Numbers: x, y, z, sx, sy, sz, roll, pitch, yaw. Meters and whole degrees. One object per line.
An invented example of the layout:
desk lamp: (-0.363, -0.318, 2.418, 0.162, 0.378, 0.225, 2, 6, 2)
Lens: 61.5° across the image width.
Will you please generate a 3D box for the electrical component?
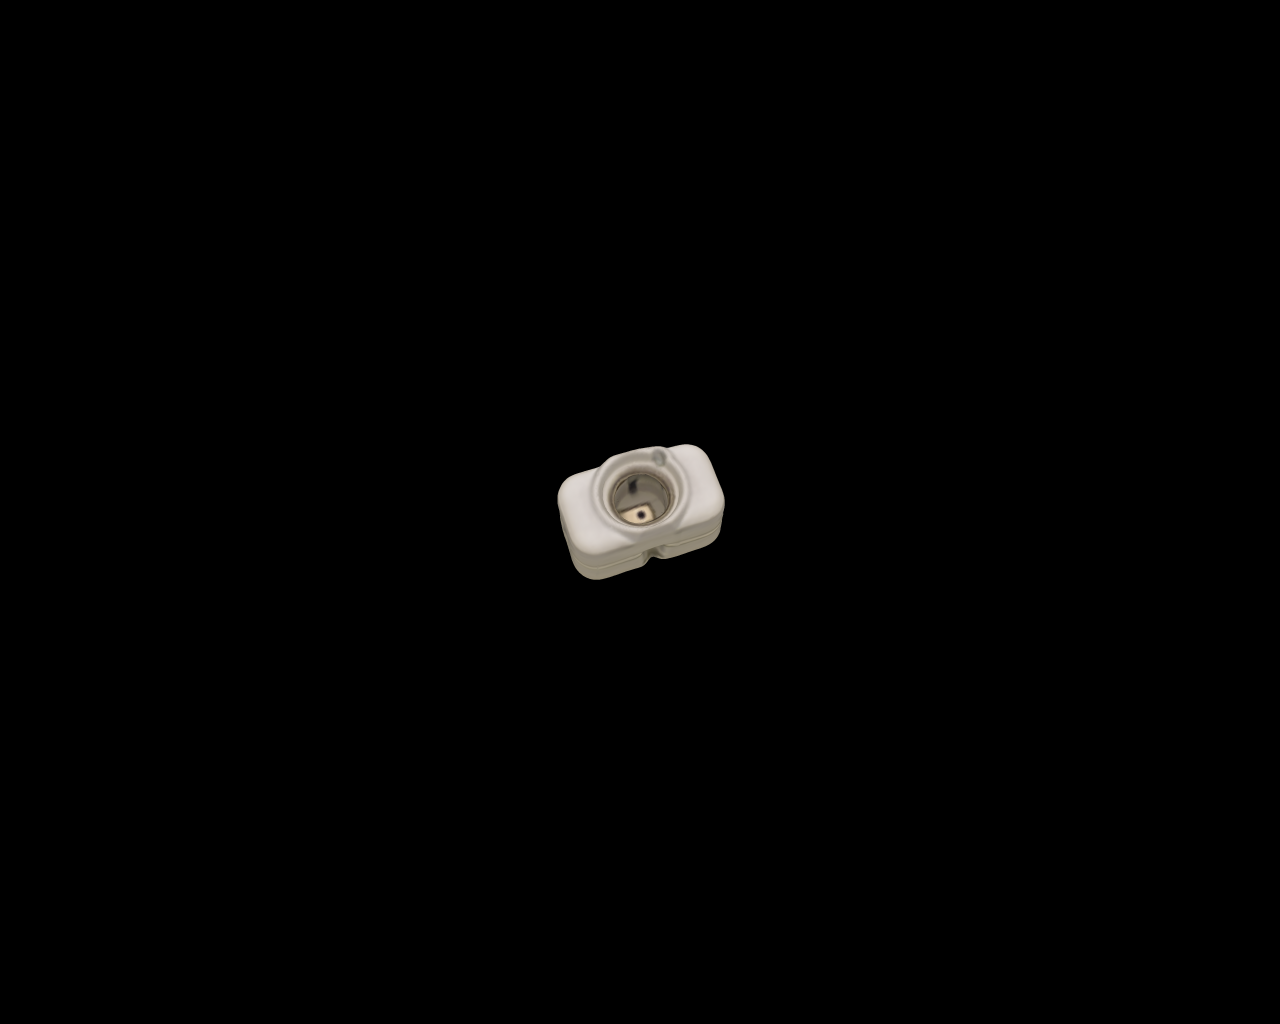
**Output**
electrical component: (0.001, -0.003, 0.650, 0.095, 0.054, 0.059, -17, -22, -7)
